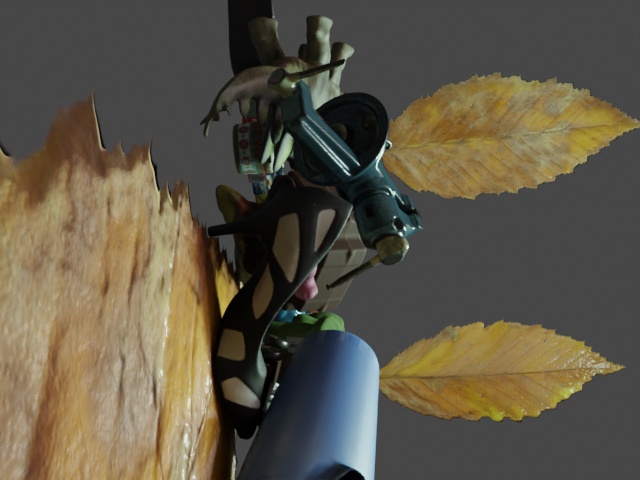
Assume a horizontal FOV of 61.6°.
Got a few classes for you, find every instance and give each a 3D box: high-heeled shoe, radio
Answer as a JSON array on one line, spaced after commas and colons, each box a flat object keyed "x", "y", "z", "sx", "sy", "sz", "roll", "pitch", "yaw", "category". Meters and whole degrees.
[{"x": -0.032, "y": 0.073, "z": 0.533, "sx": 0.086, "sy": 0.145, "sz": 0.248, "roll": -95, "pitch": 179, "yaw": -80, "category": "high-heeled shoe"}, {"x": -0.099, "y": -0.288, "z": 0.896, "sx": 0.229, "sy": 0.073, "sz": 0.131, "roll": 90, "pitch": -4, "yaw": -74, "category": "radio"}]

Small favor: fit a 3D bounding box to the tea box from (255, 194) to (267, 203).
[{"x": -0.079, "y": -0.093, "z": 1.100, "sx": 0.170, "sy": 0.098, "sz": 0.068, "roll": -103, "pitch": -171, "yaw": -74, "category": "tea box"}]

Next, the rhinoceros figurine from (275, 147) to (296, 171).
[{"x": -0.028, "y": -0.149, "z": 0.990, "sx": 0.190, "sy": 0.073, "sz": 0.112, "roll": 34, "pitch": 44, "yaw": -65, "category": "rhinoceros figurine"}]

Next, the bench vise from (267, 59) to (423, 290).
[{"x": 0.023, "y": -0.086, "z": 0.580, "sx": 0.240, "sy": 0.129, "sz": 0.224, "roll": 39, "pitch": 41, "yaw": -50, "category": "bench vise"}]

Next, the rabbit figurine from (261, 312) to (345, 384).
[{"x": -0.023, "y": 0.173, "z": 0.872, "sx": 0.170, "sy": 0.159, "sz": 0.121, "roll": -26, "pitch": 106, "yaw": -67, "category": "rabbit figurine"}]

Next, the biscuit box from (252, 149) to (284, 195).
[{"x": -0.102, "y": -0.175, "z": 1.040, "sx": 0.062, "sy": 0.059, "sz": 0.203, "roll": 85, "pitch": 0, "yaw": -45, "category": "biscuit box"}]

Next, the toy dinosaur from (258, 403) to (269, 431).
[{"x": -0.034, "y": 0.371, "z": 0.666, "sx": 0.405, "sy": 0.131, "sz": 0.192, "roll": -111, "pitch": -148, "yaw": -63, "category": "toy dinosaur"}]

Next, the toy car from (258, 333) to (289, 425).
[{"x": -0.074, "y": 0.168, "z": 0.672, "sx": 0.202, "sy": 0.053, "sz": 0.089, "roll": 83, "pitch": 24, "yaw": -85, "category": "toy car"}]

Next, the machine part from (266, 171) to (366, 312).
[{"x": -0.026, "y": 0.002, "z": 0.881, "sx": 0.202, "sy": 0.087, "sz": 0.200, "roll": 55, "pitch": -47, "yaw": 36, "category": "machine part"}]

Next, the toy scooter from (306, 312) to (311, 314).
[{"x": 0.001, "y": 0.094, "z": 1.154, "sx": 0.135, "sy": 0.075, "sz": 0.184, "roll": -55, "pitch": 175, "yaw": 12, "category": "toy scooter"}]

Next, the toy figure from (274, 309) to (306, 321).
[{"x": -0.073, "y": 0.103, "z": 1.042, "sx": 0.089, "sy": 0.082, "sz": 0.180, "roll": -167, "pitch": -116, "yaw": -68, "category": "toy figure"}]

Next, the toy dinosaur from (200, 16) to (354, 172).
[{"x": -0.030, "y": -0.192, "z": 0.718, "sx": 0.471, "sy": 0.105, "sz": 0.198, "roll": -18, "pitch": 106, "yaw": -66, "category": "toy dinosaur"}]

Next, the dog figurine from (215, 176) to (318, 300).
[{"x": -0.063, "y": -0.017, "z": 0.669, "sx": 0.219, "sy": 0.109, "sz": 0.191, "roll": 83, "pitch": 3, "yaw": -54, "category": "dog figurine"}]
